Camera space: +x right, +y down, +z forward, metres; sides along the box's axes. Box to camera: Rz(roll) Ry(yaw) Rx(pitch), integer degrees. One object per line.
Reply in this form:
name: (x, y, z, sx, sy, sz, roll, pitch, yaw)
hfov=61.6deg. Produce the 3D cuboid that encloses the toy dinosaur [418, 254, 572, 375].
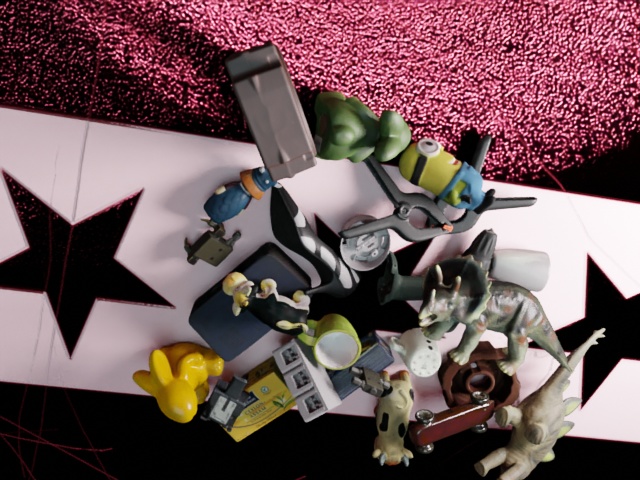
toy dinosaur: (0.337, 0.140, 1.010, 0.405, 0.131, 0.192, 11, 113, -19)

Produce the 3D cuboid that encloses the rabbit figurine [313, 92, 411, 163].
rabbit figurine: (0.086, -0.191, 0.924, 0.170, 0.159, 0.121, 0, 102, -20)

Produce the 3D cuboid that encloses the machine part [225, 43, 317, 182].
machine part: (-0.075, -0.209, 0.863, 0.087, 0.201, 0.201, -19, 111, 0)

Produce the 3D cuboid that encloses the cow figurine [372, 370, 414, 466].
cow figurine: (0.157, 0.391, 1.149, 0.085, 0.127, 0.194, 6, 108, -3)

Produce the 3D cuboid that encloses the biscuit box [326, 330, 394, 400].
biscuit box: (0.057, 0.279, 1.134, 0.203, 0.059, 0.062, -38, 109, 9)

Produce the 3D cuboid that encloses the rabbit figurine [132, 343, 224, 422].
rabbit figurine: (-0.273, 0.274, 1.049, 0.162, 0.173, 0.122, 37, 108, -21)

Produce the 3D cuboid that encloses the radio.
radio: (-0.138, 0.120, 1.054, 0.229, 0.073, 0.131, -40, 108, 9)

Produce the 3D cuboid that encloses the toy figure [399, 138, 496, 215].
toy figure: (0.226, -0.111, 0.968, 0.180, 0.082, 0.089, 38, 98, 1)

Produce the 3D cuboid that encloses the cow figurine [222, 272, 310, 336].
cow figurine: (-0.099, 0.119, 0.966, 0.167, 0.098, 0.068, 22, 112, -12)

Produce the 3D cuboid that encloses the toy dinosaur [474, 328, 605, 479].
toy dinosaur: (0.467, 0.389, 1.154, 0.198, 0.105, 0.470, 0, 120, -41)

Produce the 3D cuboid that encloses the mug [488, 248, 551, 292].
mug: (0.387, 0.064, 1.074, 0.107, 0.081, 0.109, 12, 122, 0)

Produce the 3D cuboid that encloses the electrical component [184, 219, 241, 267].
electrical component: (-0.210, 0.006, 1.022, 0.078, 0.045, 0.102, 27, 112, -43)

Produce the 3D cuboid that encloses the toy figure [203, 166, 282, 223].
toy figure: (-0.141, -0.090, 0.979, 0.154, 0.064, 0.058, -34, 66, 7)

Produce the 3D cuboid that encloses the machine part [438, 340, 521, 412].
machine part: (0.343, 0.302, 1.167, 0.179, 0.056, 0.179, -1, 110, -3)

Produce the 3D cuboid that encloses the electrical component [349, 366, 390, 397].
electrical component: (0.102, 0.284, 1.073, 0.094, 0.063, 0.021, 27, 107, -15)

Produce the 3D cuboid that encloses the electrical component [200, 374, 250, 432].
electrical component: (-0.182, 0.313, 1.068, 0.075, 0.048, 0.119, 24, 102, -3)

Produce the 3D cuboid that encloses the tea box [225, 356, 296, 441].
tea box: (-0.136, 0.335, 1.137, 0.170, 0.068, 0.098, -35, 109, 10)

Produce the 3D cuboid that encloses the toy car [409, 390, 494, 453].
toy car: (0.275, 0.374, 1.120, 0.202, 0.053, 0.089, -13, 109, -20)

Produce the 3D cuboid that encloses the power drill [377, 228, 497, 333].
power drill: (0.225, 0.069, 1.064, 0.207, 0.086, 0.231, 6, 113, -15)

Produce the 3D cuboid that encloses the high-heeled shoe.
high-heeled shoe: (-0.002, -0.003, 1.029, 0.145, 0.086, 0.248, -18, 93, -37)
